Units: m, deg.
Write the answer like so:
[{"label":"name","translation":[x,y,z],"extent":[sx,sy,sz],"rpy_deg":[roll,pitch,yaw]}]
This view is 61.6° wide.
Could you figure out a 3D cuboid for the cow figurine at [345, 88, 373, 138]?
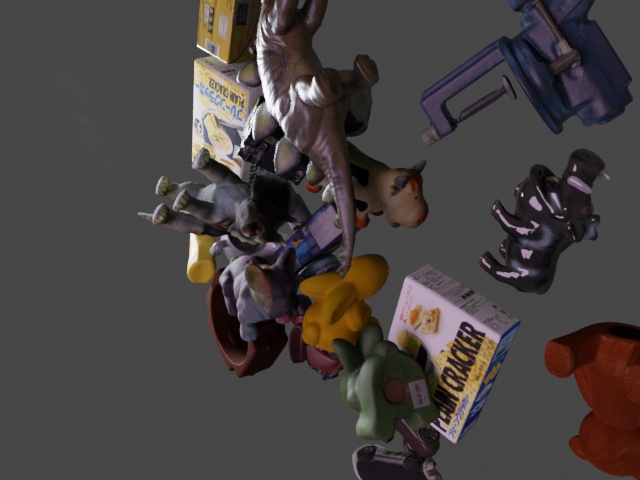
[{"label":"cow figurine","translation":[0.005,-0.207,0.830],"extent":[0.168,0.068,0.098],"rpy_deg":[13,120,43]}]

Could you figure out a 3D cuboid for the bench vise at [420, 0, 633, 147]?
[{"label":"bench vise","translation":[0.199,-0.191,0.573],"extent":[0.241,0.129,0.223],"rpy_deg":[-32,101,31]}]

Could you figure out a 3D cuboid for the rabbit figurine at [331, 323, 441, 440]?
[{"label":"rabbit figurine","translation":[0.071,0.214,0.805],"extent":[0.159,0.121,0.170],"rpy_deg":[69,155,7]}]

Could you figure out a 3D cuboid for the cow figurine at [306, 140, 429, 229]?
[{"label":"cow figurine","translation":[0.076,-0.085,0.790],"extent":[0.195,0.085,0.127],"rpy_deg":[38,140,21]}]

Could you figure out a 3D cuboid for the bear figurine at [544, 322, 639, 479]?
[{"label":"bear figurine","translation":[0.329,0.197,0.611],"extent":[0.120,0.132,0.195],"rpy_deg":[16,111,44]}]

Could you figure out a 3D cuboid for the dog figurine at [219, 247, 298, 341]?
[{"label":"dog figurine","translation":[-0.101,0.068,0.925],"extent":[0.192,0.108,0.219],"rpy_deg":[60,155,26]}]

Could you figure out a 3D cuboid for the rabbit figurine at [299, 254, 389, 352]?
[{"label":"rabbit figurine","translation":[0.039,0.090,0.875],"extent":[0.173,0.162,0.122],"rpy_deg":[-55,52,24]}]

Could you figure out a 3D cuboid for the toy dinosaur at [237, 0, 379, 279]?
[{"label":"toy dinosaur","translation":[-0.015,-0.185,0.731],"extent":[0.198,0.105,0.471],"rpy_deg":[-33,72,54]}]

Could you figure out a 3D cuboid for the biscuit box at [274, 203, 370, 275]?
[{"label":"biscuit box","translation":[-0.002,-0.003,0.925],"extent":[0.202,0.063,0.059],"rpy_deg":[-41,76,48]}]

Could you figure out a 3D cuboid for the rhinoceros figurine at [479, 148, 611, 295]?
[{"label":"rhinoceros figurine","translation":[0.262,-0.019,0.628],"extent":[0.112,0.073,0.190],"rpy_deg":[36,130,33]}]

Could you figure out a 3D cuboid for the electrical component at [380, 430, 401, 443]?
[{"label":"electrical component","translation":[0.114,0.335,0.976],"extent":[0.094,0.021,0.063],"rpy_deg":[19,120,39]}]

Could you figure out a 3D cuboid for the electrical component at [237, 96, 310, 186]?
[{"label":"electrical component","translation":[-0.064,-0.167,0.869],"extent":[0.115,0.134,0.058],"rpy_deg":[27,137,-18]}]

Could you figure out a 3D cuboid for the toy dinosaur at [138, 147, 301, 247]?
[{"label":"toy dinosaur","translation":[-0.182,-0.054,0.961],"extent":[0.405,0.192,0.131],"rpy_deg":[-3,64,57]}]

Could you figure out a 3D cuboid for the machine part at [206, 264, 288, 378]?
[{"label":"machine part","translation":[-0.154,0.164,1.119],"extent":[0.201,0.087,0.201],"rpy_deg":[61,143,27]}]

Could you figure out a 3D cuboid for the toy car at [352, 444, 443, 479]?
[{"label":"toy car","translation":[0.137,0.414,0.962],"extent":[0.202,0.056,0.073],"rpy_deg":[-14,90,47]}]

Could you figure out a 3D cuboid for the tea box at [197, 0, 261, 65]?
[{"label":"tea box","translation":[-0.150,-0.397,0.911],"extent":[0.098,0.068,0.169],"rpy_deg":[39,130,29]}]

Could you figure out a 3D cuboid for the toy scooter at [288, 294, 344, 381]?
[{"label":"toy scooter","translation":[-0.011,0.198,1.003],"extent":[0.184,0.075,0.135],"rpy_deg":[40,126,44]}]

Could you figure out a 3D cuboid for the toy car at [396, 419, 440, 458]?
[{"label":"toy car","translation":[0.127,0.278,0.914],"extent":[0.202,0.053,0.089],"rpy_deg":[49,155,23]}]

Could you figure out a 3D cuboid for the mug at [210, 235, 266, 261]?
[{"label":"mug","translation":[-0.171,0.009,1.085],"extent":[0.081,0.109,0.107],"rpy_deg":[58,151,5]}]

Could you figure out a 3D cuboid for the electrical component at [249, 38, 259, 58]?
[{"label":"electrical component","translation":[-0.079,-0.296,0.896],"extent":[0.102,0.045,0.078],"rpy_deg":[51,135,19]}]
